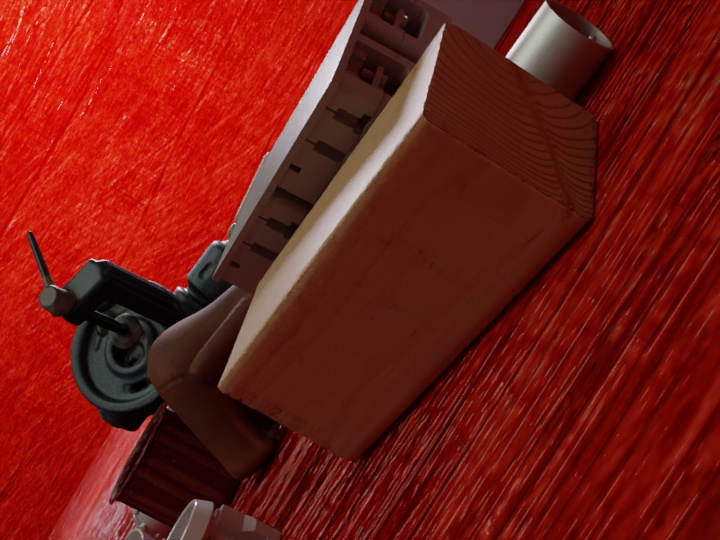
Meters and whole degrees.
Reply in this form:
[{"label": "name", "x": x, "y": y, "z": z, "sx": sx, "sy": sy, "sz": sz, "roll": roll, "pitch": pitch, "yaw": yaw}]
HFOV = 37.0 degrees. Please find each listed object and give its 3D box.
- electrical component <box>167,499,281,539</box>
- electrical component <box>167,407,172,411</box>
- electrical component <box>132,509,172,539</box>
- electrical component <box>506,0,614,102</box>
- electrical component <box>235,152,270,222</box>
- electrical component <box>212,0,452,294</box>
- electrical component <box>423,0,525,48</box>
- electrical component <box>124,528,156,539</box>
[{"label": "electrical component", "x": -0.087, "y": 0.173, "z": 0.645, "sx": 0.058, "sy": 0.057, "sz": 0.078, "roll": -56, "pitch": 11, "yaw": 20}, {"label": "electrical component", "x": -0.165, "y": 0.152, "z": 1.078, "sx": 0.108, "sy": 0.056, "sz": 0.109, "roll": -60, "pitch": 10, "yaw": 0}, {"label": "electrical component", "x": -0.179, "y": 0.219, "z": 1.002, "sx": 0.062, "sy": 0.048, "sz": 0.048, "roll": -43, "pitch": 19, "yaw": 38}, {"label": "electrical component", "x": 0.093, "y": -0.098, "z": 0.573, "sx": 0.081, "sy": 0.043, "sz": 0.043, "roll": -54, "pitch": 12, "yaw": 27}, {"label": "electrical component", "x": -0.053, "y": -0.056, "z": 0.970, "sx": 0.078, "sy": 0.057, "sz": 0.113, "roll": -63, "pitch": -22, "yaw": 7}, {"label": "electrical component", "x": -0.016, "y": -0.069, "z": 0.648, "sx": 0.186, "sy": 0.060, "sz": 0.105, "roll": -52, "pitch": 15, "yaw": 46}, {"label": "electrical component", "x": 0.086, "y": -0.250, "z": 0.850, "sx": 0.186, "sy": 0.105, "sz": 0.060, "roll": -57, "pitch": 11, "yaw": 16}, {"label": "electrical component", "x": -0.154, "y": 0.241, "z": 0.760, "sx": 0.099, "sy": 0.064, "sz": 0.099, "roll": -57, "pitch": 11, "yaw": 17}]
